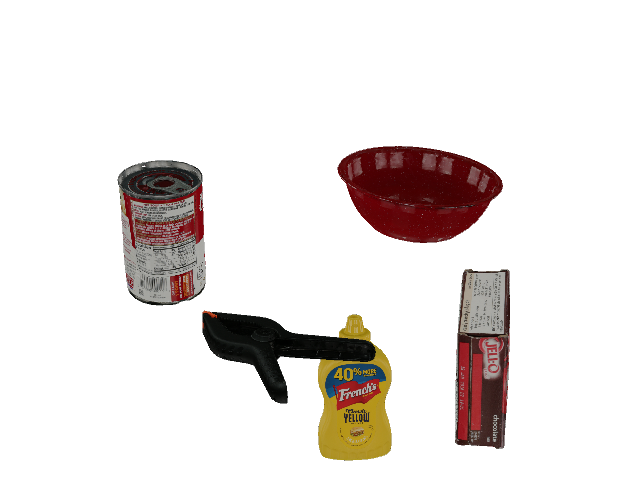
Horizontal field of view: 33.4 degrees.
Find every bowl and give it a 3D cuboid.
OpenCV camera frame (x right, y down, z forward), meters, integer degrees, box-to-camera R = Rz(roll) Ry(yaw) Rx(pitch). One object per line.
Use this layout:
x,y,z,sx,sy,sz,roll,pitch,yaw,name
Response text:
0.095,-0.041,1.051,0.162,0.055,0.162,4,24,-2,bowl

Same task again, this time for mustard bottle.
0.045,0.189,1.393,0.096,0.192,0.058,-1,15,-3,mustard bottle

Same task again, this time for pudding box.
0.118,0.082,0.773,0.039,0.090,0.113,2,23,8,pudding box

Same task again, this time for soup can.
-0.129,-0.006,0.878,0.068,0.102,0.068,1,28,-1,soup can

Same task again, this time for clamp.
-0.065,0.125,1.219,0.210,0.036,0.164,14,21,31,clamp
